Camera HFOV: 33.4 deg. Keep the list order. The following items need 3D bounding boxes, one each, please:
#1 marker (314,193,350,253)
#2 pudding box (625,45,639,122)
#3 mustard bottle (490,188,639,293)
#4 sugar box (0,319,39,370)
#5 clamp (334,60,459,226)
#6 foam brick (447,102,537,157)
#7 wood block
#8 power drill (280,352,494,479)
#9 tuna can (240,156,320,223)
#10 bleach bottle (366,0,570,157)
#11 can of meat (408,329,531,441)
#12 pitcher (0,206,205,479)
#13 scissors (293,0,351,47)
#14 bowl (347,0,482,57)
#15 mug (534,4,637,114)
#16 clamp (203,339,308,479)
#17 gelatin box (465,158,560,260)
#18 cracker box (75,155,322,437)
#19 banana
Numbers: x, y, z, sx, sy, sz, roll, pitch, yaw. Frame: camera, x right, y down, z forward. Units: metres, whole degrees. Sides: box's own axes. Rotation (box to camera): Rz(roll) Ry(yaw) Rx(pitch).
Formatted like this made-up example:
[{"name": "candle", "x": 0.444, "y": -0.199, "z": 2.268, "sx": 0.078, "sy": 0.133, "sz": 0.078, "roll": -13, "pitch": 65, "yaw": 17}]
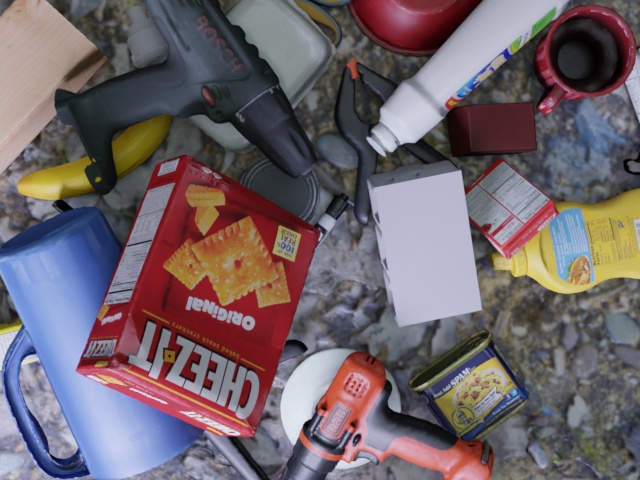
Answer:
[{"name": "marker", "x": -0.007, "y": 0.001, "z": 1.134, "sx": 0.020, "sy": 0.020, "sz": 0.121, "roll": 35, "pitch": 90, "yaw": -2}, {"name": "pudding box", "x": 0.353, "y": -0.150, "z": 1.105, "sx": 0.039, "sy": 0.090, "sz": 0.113, "roll": -19, "pitch": 92, "yaw": 0}, {"name": "mustard bottle", "x": 0.274, "y": 0.005, "z": 1.121, "sx": 0.191, "sy": 0.058, "sz": 0.096, "roll": -10, "pitch": 90, "yaw": -1}, {"name": "sugar box", "x": -0.352, "y": 0.116, "z": 1.092, "sx": 0.176, "sy": 0.093, "sz": 0.048, "roll": -13, "pitch": 91, "yaw": -2}, {"name": "clamp", "x": 0.058, "y": -0.103, "z": 1.125, "sx": 0.120, "sy": 0.039, "sz": 0.171, "roll": -34, "pitch": 93, "yaw": -6}, {"name": "foam brick", "x": 0.179, "y": -0.115, "z": 1.111, "sx": 0.078, "sy": 0.053, "sz": 0.051, "roll": -4, "pitch": 92, "yaw": -15}, {"name": "wood block", "x": -0.325, "y": -0.147, "z": 1.089, "sx": 0.091, "sy": 0.090, "sz": 0.206, "roll": 42, "pitch": 89, "yaw": -2}, {"name": "power drill", "x": 0.068, "y": 0.229, "z": 1.091, "sx": 0.187, "sy": 0.057, "sz": 0.185, "roll": 28, "pitch": 110, "yaw": 2}, {"name": "tuna can", "x": -0.043, "y": -0.048, "z": 1.125, "sx": 0.086, "sy": 0.034, "sz": 0.086, "roll": 0, "pitch": 91, "yaw": -1}, {"name": "bleach bottle", "x": 0.145, "y": -0.180, "z": 1.085, "sx": 0.251, "sy": 0.102, "sz": 0.068, "roll": -45, "pitch": 84, "yaw": -4}, {"name": "can of meat", "x": 0.159, "y": 0.158, "z": 1.123, "sx": 0.102, "sy": 0.057, "sz": 0.084, "roll": -36, "pitch": 94, "yaw": 0}, {"name": "pitcher", "x": -0.218, "y": 0.101, "z": 1.014, "sx": 0.145, "sy": 0.149, "sz": 0.243, "roll": -15, "pitch": 107, "yaw": 29}, {"name": "scissors", "x": -0.048, "y": -0.282, "z": 1.121, "sx": 0.202, "sy": 0.016, "sz": 0.096, "roll": 41, "pitch": 107, "yaw": -1}, {"name": "bowl", "x": 0.105, "y": -0.276, "z": 1.114, "sx": 0.162, "sy": 0.055, "sz": 0.162, "roll": 0, "pitch": 91, "yaw": -2}, {"name": "mug", "x": 0.263, "y": -0.180, "z": 1.106, "sx": 0.093, "sy": 0.081, "sz": 0.117, "roll": 33, "pitch": 90, "yaw": -2}, {"name": "clamp", "x": -0.126, "y": 0.174, "z": 1.126, "sx": 0.210, "sy": 0.036, "sz": 0.164, "roll": 8, "pitch": 92, "yaw": 0}, {"name": "gelatin box", "x": 0.192, "y": -0.033, "z": 1.110, "sx": 0.073, "sy": 0.030, "sz": 0.089, "roll": -43, "pitch": 51, "yaw": 0}, {"name": "cracker box", "x": -0.104, "y": 0.052, "z": 0.981, "sx": 0.164, "sy": 0.072, "sz": 0.213, "roll": 30, "pitch": 65, "yaw": -30}, {"name": "banana", "x": -0.224, "y": -0.093, "z": 1.122, "sx": 0.198, "sy": 0.037, "sz": 0.070, "roll": -39, "pitch": 73, "yaw": -2}]
